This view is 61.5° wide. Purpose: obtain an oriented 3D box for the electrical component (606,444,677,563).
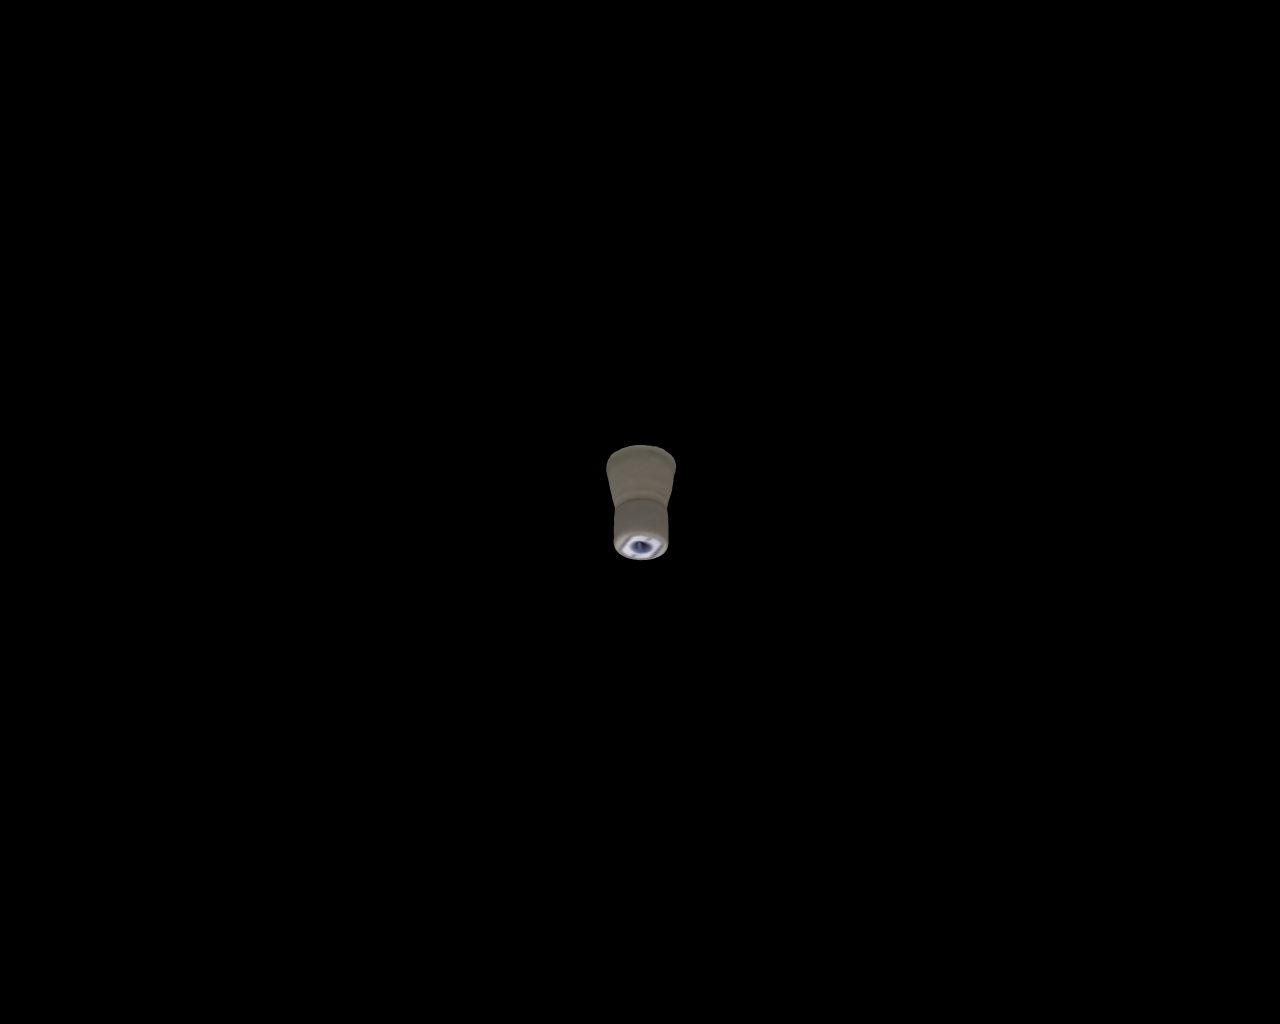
[{"bbox_3d":[0.001,-0.003,0.650,0.044,0.065,0.044,0,-36,0],"label":"electrical component"}]
